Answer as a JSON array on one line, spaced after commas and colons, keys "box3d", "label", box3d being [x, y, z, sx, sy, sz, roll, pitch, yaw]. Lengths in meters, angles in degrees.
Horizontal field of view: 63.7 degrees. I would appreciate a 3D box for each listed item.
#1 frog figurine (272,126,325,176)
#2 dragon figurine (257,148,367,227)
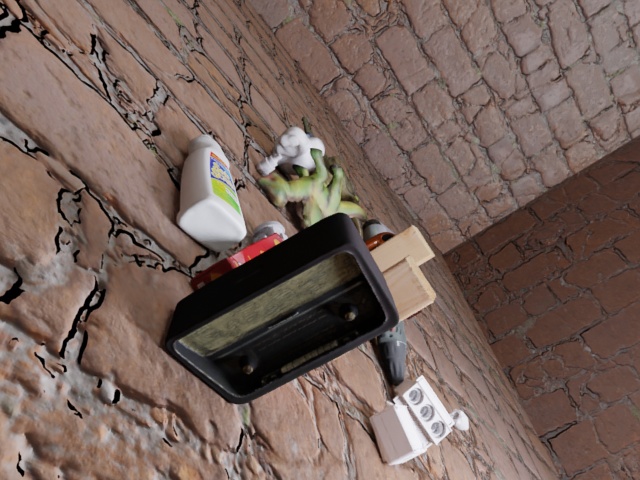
[{"box3d": [-0.054, -0.224, 1.305, 0.137, 0.122, 0.160, -5, 7, -7], "label": "frog figurine"}, {"box3d": [0.004, -0.063, 1.247, 0.121, 0.248, 0.405, -18, -40, 35], "label": "dragon figurine"}]
